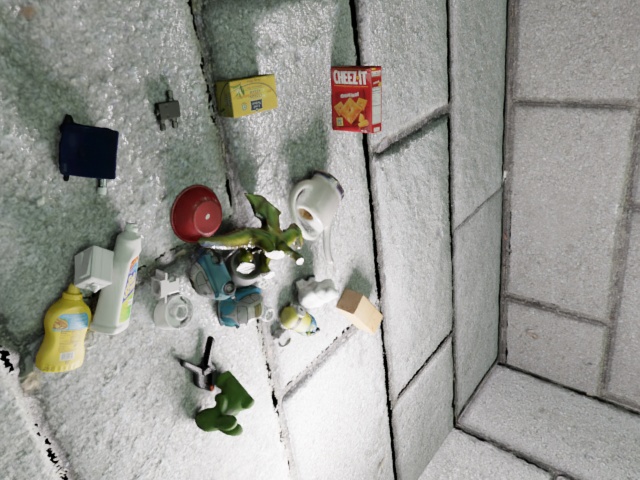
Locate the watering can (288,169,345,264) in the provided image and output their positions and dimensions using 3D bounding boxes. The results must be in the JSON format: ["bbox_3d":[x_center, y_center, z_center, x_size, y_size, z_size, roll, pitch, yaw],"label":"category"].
[{"bbox_3d":[0.005,-0.087,1.728,0.228,0.104,0.341,-58,138,-23],"label":"watering can"}]

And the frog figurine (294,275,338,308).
[{"bbox_3d":[0.000,0.185,1.758,0.136,0.160,0.123,22,86,-52],"label":"frog figurine"}]

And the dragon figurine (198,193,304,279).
[{"bbox_3d":[-0.180,-0.030,1.474,0.406,0.120,0.248,25,39,-43],"label":"dragon figurine"}]
